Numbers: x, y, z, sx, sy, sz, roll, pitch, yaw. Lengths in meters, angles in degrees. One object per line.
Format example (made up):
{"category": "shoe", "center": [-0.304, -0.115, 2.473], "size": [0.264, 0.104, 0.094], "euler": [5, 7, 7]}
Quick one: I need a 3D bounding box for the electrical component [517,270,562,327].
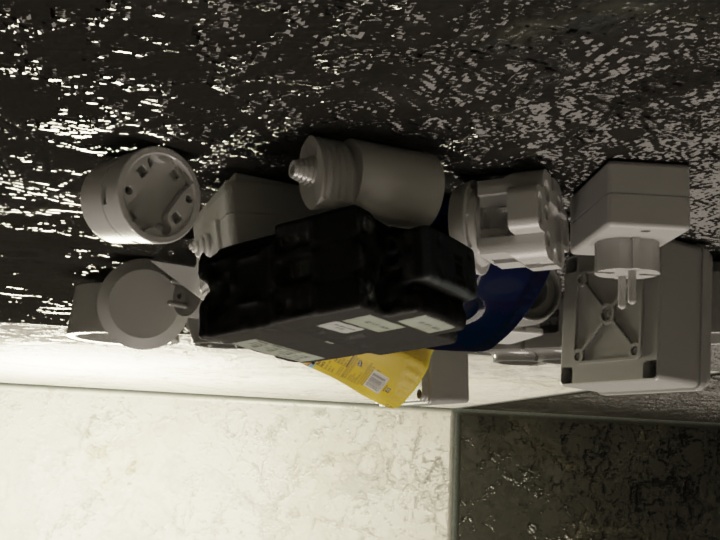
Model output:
{"category": "electrical component", "center": [0.127, 0.017, 0.870], "size": [0.078, 0.058, 0.057], "euler": [6, 172, -19]}

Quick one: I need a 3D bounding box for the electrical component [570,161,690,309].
{"category": "electrical component", "center": [0.156, -0.016, 0.630], "size": [0.047, 0.075, 0.083], "euler": [3, 170, -3]}

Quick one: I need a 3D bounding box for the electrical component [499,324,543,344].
{"category": "electrical component", "center": [0.115, 0.039, 1.008], "size": [0.100, 0.048, 0.100], "euler": [5, 169, -12]}

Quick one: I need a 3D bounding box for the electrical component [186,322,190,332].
{"category": "electrical component", "center": [-0.147, 0.035, 1.050], "size": [0.066, 0.047, 0.077], "euler": [-7, 167, 37]}

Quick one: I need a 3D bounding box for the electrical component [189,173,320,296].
{"category": "electrical component", "center": [-0.062, -0.021, 0.677], "size": [0.096, 0.061, 0.062], "euler": [2, 158, -29]}

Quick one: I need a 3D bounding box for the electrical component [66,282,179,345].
{"category": "electrical component", "center": [-0.229, 0.038, 1.051], "size": [0.108, 0.060, 0.108], "euler": [2, 170, 0]}

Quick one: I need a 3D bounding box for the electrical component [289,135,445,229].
{"category": "electrical component", "center": [0.000, -0.048, 0.581], "size": [0.081, 0.043, 0.043], "euler": [8, 168, -27]}

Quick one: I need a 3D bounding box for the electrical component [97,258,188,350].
{"category": "electrical component", "center": [-0.193, 0.031, 0.960], "size": [0.080, 0.080, 0.051], "euler": [5, 175, -12]}

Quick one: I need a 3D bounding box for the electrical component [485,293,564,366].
{"category": "electrical component", "center": [0.205, 0.061, 1.072], "size": [0.150, 0.061, 0.089], "euler": [-5, 167, 36]}

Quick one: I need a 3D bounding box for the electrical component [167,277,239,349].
{"category": "electrical component", "center": [-0.131, 0.024, 0.908], "size": [0.043, 0.077, 0.079], "euler": [-7, 166, 40]}

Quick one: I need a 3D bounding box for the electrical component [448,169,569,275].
{"category": "electrical component", "center": [0.087, -0.027, 0.640], "size": [0.057, 0.058, 0.078], "euler": [-5, 167, 23]}

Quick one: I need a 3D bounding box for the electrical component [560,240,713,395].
{"category": "electrical component", "center": [0.209, 0.037, 0.818], "size": [0.056, 0.108, 0.109], "euler": [11, 167, -29]}

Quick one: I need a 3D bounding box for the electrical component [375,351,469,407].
{"category": "electrical component", "center": [0.063, 0.087, 1.121], "size": [0.056, 0.108, 0.109], "euler": [5, 170, -27]}

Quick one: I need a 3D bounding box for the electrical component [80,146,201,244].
{"category": "electrical component", "center": [-0.128, -0.041, 0.621], "size": [0.055, 0.055, 0.047], "euler": [12, 169, -42]}

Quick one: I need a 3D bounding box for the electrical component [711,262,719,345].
{"category": "electrical component", "center": [0.279, 0.026, 0.864], "size": [0.108, 0.060, 0.108], "euler": [0, 171, 0]}
